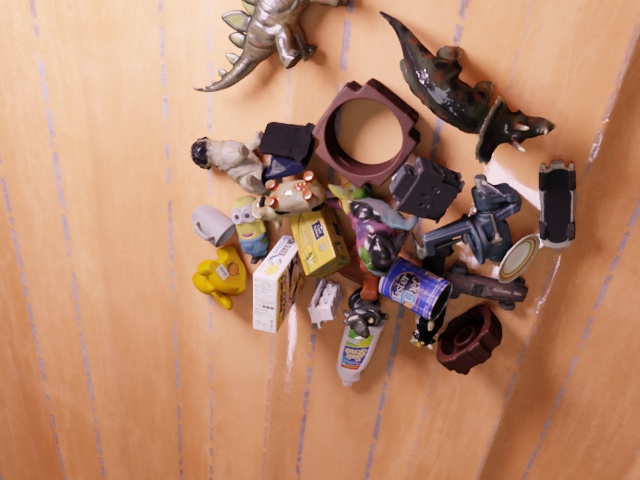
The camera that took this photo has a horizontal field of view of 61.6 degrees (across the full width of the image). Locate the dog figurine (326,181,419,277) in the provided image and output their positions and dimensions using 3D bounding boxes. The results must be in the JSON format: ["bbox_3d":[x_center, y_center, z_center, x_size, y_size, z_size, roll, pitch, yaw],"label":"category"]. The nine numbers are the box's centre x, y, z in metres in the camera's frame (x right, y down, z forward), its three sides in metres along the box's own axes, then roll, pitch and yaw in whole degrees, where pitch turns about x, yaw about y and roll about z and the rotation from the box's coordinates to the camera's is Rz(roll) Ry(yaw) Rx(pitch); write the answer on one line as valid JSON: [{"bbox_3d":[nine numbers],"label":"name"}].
[{"bbox_3d":[0.097,-0.040,1.221,0.219,0.191,0.108,29,156,11],"label":"dog figurine"}]

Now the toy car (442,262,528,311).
[{"bbox_3d":[0.391,0.114,1.277,0.202,0.053,0.089,14,117,4],"label":"toy car"}]

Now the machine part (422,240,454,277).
[{"bbox_3d":[0.278,0.054,1.300,0.084,0.039,0.138,7,117,8],"label":"machine part"}]

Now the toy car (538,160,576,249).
[{"bbox_3d":[0.507,-0.075,1.149,0.074,0.056,0.201,0,115,24],"label":"toy car"}]

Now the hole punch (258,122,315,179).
[{"bbox_3d":[-0.072,-0.201,1.230,0.116,0.142,0.092,7,138,8],"label":"hole punch"}]

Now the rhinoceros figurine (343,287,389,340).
[{"bbox_3d":[0.107,0.176,1.334,0.112,0.190,0.073,-17,108,5],"label":"rhinoceros figurine"}]

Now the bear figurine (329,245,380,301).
[{"bbox_3d":[0.052,0.065,1.327,0.196,0.132,0.120,5,117,9],"label":"bear figurine"}]

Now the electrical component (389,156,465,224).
[{"bbox_3d":[0.216,-0.106,1.122,0.134,0.058,0.114,17,124,-15],"label":"electrical component"}]

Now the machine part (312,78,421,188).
[{"bbox_3d":[0.103,-0.233,1.178,0.201,0.087,0.201,38,123,-3],"label":"machine part"}]

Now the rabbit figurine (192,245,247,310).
[{"bbox_3d":[-0.277,0.106,1.478,0.173,0.122,0.162,-19,119,40],"label":"rabbit figurine"}]

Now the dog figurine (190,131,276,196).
[{"bbox_3d":[-0.214,-0.176,1.314,0.191,0.121,0.172,-2,113,34],"label":"dog figurine"}]

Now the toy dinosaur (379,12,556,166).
[{"bbox_3d":[0.250,-0.289,1.041,0.405,0.192,0.131,35,119,-3],"label":"toy dinosaur"}]

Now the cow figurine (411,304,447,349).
[{"bbox_3d":[0.272,0.220,1.352,0.068,0.098,0.167,14,118,5],"label":"cow figurine"}]

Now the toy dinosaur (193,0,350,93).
[{"bbox_3d":[-0.094,-0.454,1.121,0.198,0.105,0.471,44,112,2],"label":"toy dinosaur"}]

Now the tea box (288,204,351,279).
[{"bbox_3d":[-0.003,-0.004,1.286,0.098,0.068,0.170,-36,58,28],"label":"tea box"}]

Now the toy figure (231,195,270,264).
[{"bbox_3d":[-0.177,-0.027,1.378,0.082,0.089,0.179,-20,123,-7],"label":"toy figure"}]

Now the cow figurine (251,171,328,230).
[{"bbox_3d":[-0.075,-0.088,1.258,0.195,0.085,0.127,-12,153,25],"label":"cow figurine"}]

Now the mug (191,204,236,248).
[{"bbox_3d":[-0.289,-0.038,1.398,0.107,0.109,0.080,39,127,11],"label":"mug"}]

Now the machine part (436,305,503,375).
[{"bbox_3d":[0.359,0.239,1.295,0.056,0.179,0.179,43,121,-11],"label":"machine part"}]

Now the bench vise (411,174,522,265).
[{"bbox_3d":[0.323,-0.026,1.182,0.241,0.129,0.223,-21,131,6],"label":"bench vise"}]
